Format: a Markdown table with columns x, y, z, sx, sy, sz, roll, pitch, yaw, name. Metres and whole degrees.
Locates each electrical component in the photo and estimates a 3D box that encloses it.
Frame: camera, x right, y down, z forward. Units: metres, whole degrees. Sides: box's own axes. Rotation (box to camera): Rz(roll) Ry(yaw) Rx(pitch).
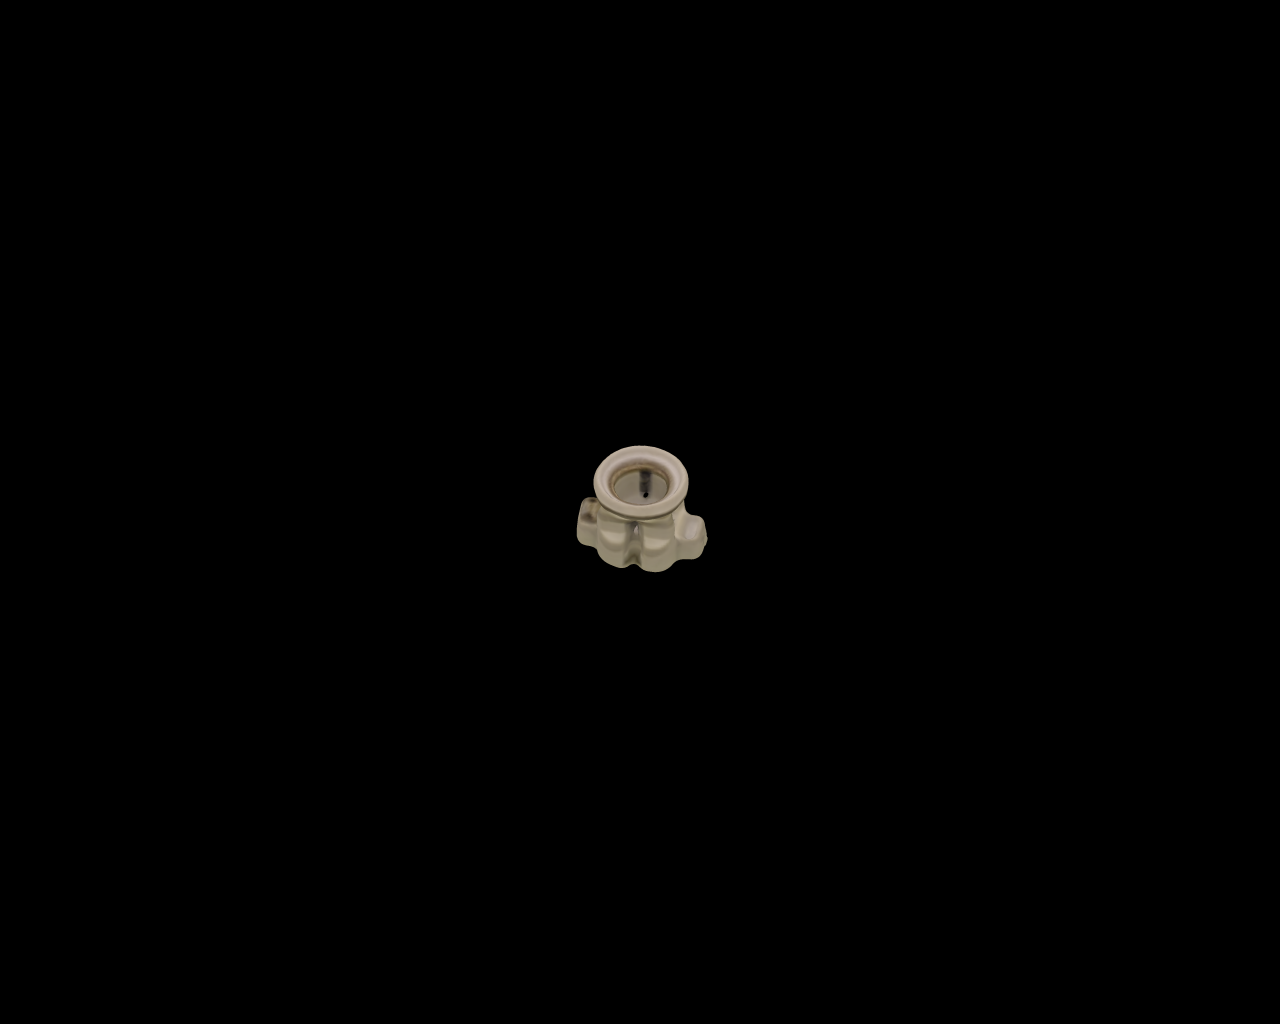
| x | y | z | sx | sy | sz | roll | pitch | yaw | name |
| --- | --- | --- | --- | --- | --- | --- | --- | --- | --- |
| 0.001 | -0.003 | 0.650 | 0.078 | 0.058 | 0.056 | 9 | -43 | 8 | electrical component |
